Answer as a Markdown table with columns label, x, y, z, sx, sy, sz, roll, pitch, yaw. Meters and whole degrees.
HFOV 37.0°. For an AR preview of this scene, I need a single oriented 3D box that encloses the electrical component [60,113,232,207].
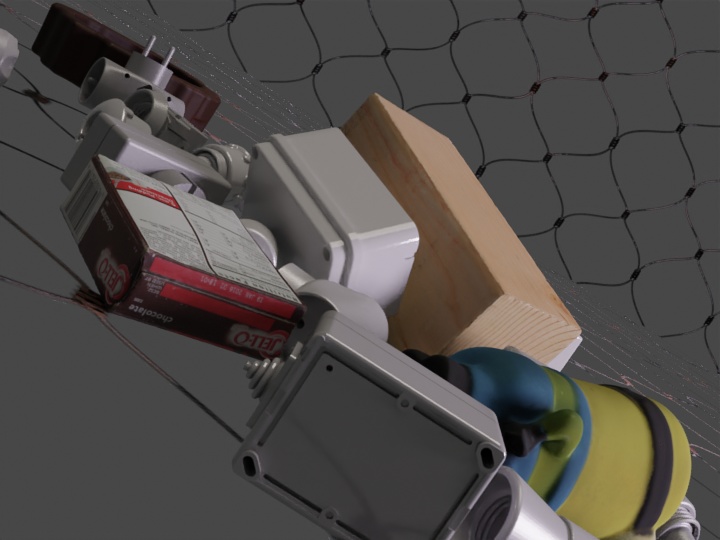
| label | x | y | z | sx | sy | sz | roll | pitch | yaw |
| --- | --- | --- | --- | --- | --- | --- | --- | --- | --- |
| electrical component | -0.113 | -0.041 | 0.615 | 0.083 | 0.047 | 0.076 | 23 | 14 | -49 |

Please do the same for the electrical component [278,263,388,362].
| label | x | y | z | sx | sy | sz | roll | pitch | yaw |
| --- | --- | --- | --- | --- | --- | --- | --- | --- | --- |
| electrical component | -0.030 | 0.023 | 0.570 | 0.079 | 0.043 | 0.077 | 35 | 9 | 15 |

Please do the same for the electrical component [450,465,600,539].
| label | x | y | z | sx | sy | sz | roll | pitch | yaw |
| --- | --- | --- | --- | --- | --- | --- | --- | --- | --- |
| electrical component | 0.073 | 0.115 | 0.443 | 0.065 | 0.044 | 0.044 | 35 | 7 | -22 |

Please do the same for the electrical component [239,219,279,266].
| label | x | y | z | sx | sy | sz | roll | pitch | yaw |
| --- | --- | --- | --- | --- | --- | --- | --- | --- | --- |
| electrical component | -0.068 | -0.010 | 0.629 | 0.040 | 0.040 | 0.078 | 32 | 8 | -7 |

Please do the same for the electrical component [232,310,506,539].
| label | x | y | z | sx | sy | sz | roll | pitch | yaw |
| --- | --- | --- | --- | --- | --- | --- | --- | --- | --- |
| electrical component | -0.001 | 0.060 | 0.407 | 0.096 | 0.061 | 0.061 | 33 | 8 | -2 |

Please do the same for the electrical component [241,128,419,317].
| label | x | y | z | sx | sy | sz | roll | pitch | yaw |
| --- | --- | --- | --- | --- | --- | --- | --- | --- | --- |
| electrical component | -0.022 | -0.025 | 0.654 | 0.057 | 0.078 | 0.113 | -14 | 49 | -28 |

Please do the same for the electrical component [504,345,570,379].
| label | x | y | z | sx | sy | sz | roll | pitch | yaw |
| --- | --- | --- | --- | --- | --- | --- | --- | --- | --- |
| electrical component | 0.111 | 0.095 | 0.619 | 0.096 | 0.061 | 0.061 | 30 | 9 | -21 |

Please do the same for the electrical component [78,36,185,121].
| label | x | y | z | sx | sy | sz | roll | pitch | yaw |
| --- | --- | --- | --- | --- | --- | --- | --- | --- | --- |
| electrical component | -0.182 | -0.156 | 0.897 | 0.077 | 0.079 | 0.043 | 27 | 1 | -32 |

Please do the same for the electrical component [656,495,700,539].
| label | x | y | z | sx | sy | sz | roll | pitch | yaw |
| --- | --- | --- | --- | --- | --- | --- | --- | --- | --- |
| electrical component | 0.175 | 0.148 | 0.618 | 0.048 | 0.048 | 0.062 | 27 | 17 | -35 |

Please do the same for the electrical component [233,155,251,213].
| label | x | y | z | sx | sy | sz | roll | pitch | yaw |
| --- | --- | --- | --- | --- | --- | --- | --- | --- | --- |
| electrical component | -0.095 | -0.074 | 0.881 | 0.048 | 0.048 | 0.062 | 25 | 5 | -42 |

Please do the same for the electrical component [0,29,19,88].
| label | x | y | z | sx | sy | sz | roll | pitch | yaw |
| --- | --- | --- | --- | --- | --- | --- | --- | --- | --- |
| electrical component | -0.253 | -0.142 | 0.683 | 0.062 | 0.043 | 0.043 | 25 | 12 | -35 |

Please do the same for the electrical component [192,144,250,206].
| label | x | y | z | sx | sy | sz | roll | pitch | yaw |
| --- | --- | --- | --- | --- | --- | --- | --- | --- | --- |
| electrical component | -0.113 | -0.074 | 0.815 | 0.048 | 0.048 | 0.062 | 37 | 16 | 26 |

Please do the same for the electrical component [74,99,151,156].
| label | x | y | z | sx | sy | sz | roll | pitch | yaw |
| --- | --- | --- | --- | --- | --- | --- | --- | --- | --- |
| electrical component | -0.150 | -0.078 | 0.699 | 0.062 | 0.048 | 0.048 | 35 | 5 | -40 |

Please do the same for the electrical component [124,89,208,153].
| label | x | y | z | sx | sy | sz | roll | pitch | yaw |
| --- | --- | --- | --- | --- | --- | --- | --- | --- | --- |
| electrical component | -0.159 | -0.111 | 0.848 | 0.066 | 0.048 | 0.055 | 41 | 4 | 41 |

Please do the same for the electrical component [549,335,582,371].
| label | x | y | z | sx | sy | sz | roll | pitch | yaw |
| --- | --- | --- | --- | --- | --- | --- | --- | --- | --- |
| electrical component | 0.169 | 0.057 | 1.089 | 0.076 | 0.047 | 0.083 | 30 | 9 | -20 |
